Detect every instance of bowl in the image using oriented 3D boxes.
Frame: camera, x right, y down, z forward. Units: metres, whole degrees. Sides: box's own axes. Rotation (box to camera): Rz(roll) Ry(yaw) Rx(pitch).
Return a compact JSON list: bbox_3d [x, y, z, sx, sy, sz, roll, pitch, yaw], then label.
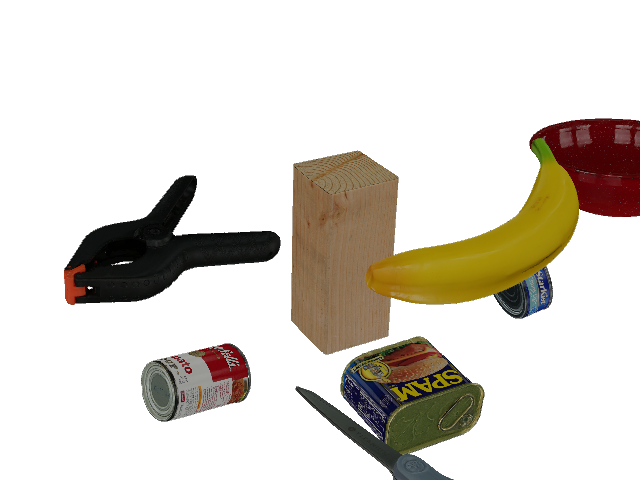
[{"bbox_3d":[0.274,-0.064,0.989,0.162,0.055,0.162,-2,24,1],"label":"bowl"}]

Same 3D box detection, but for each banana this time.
[{"bbox_3d":[0.112,-0.001,0.681,0.070,0.037,0.197,34,47,25],"label":"banana"}]

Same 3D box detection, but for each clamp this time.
[{"bbox_3d":[-0.131,-0.001,0.841,0.171,0.039,0.120,-17,36,-32],"label":"clamp"}]

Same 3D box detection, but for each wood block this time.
[{"bbox_3d":[0.024,0.014,1.226,0.090,0.206,0.090,-14,31,-26],"label":"wood block"}]

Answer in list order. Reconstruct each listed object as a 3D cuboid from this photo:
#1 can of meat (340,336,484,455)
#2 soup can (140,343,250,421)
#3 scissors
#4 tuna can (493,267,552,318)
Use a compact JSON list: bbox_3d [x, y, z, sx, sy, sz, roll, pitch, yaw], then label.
[{"bbox_3d":[0.080,0.136,0.954,0.101,0.057,0.084,-13,35,-27],"label":"can of meat"},{"bbox_3d":[-0.136,0.155,1.167,0.102,0.068,0.069,-9,6,-42],"label":"soup can"},{"bbox_3d":[0.069,0.123,0.554,0.096,0.016,0.202,-4,26,-24],"label":"scissors"},{"bbox_3d":[0.213,0.041,1.155,0.033,0.086,0.086,-21,6,-16],"label":"tuna can"}]
